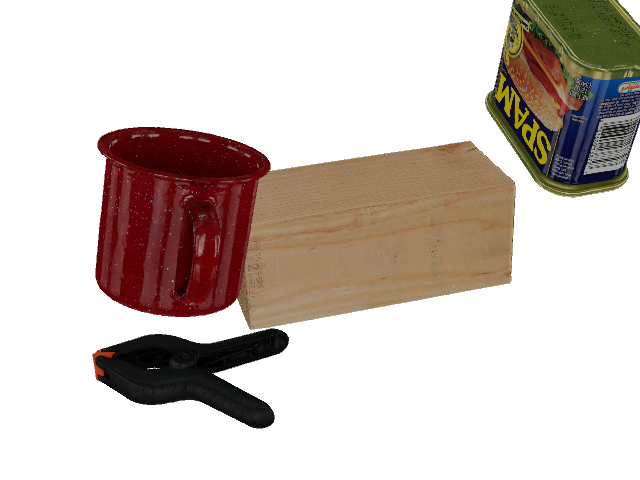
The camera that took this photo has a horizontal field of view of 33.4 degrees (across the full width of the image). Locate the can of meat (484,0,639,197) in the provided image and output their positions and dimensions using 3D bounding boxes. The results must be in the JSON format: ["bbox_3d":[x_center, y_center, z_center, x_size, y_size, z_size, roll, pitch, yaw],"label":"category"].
[{"bbox_3d":[0.139,-0.089,0.596,0.057,0.084,0.102,-10,46,-15],"label":"can of meat"}]

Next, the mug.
[{"bbox_3d":[-0.074,-0.006,0.574,0.093,0.081,0.117,1,21,-24],"label":"mug"}]

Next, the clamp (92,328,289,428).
[{"bbox_3d":[-0.109,0.108,0.934,0.171,0.039,0.120,10,27,10],"label":"clamp"}]

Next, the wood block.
[{"bbox_3d":[0.034,-0.006,0.819,0.206,0.090,0.091,-9,28,-12],"label":"wood block"}]
